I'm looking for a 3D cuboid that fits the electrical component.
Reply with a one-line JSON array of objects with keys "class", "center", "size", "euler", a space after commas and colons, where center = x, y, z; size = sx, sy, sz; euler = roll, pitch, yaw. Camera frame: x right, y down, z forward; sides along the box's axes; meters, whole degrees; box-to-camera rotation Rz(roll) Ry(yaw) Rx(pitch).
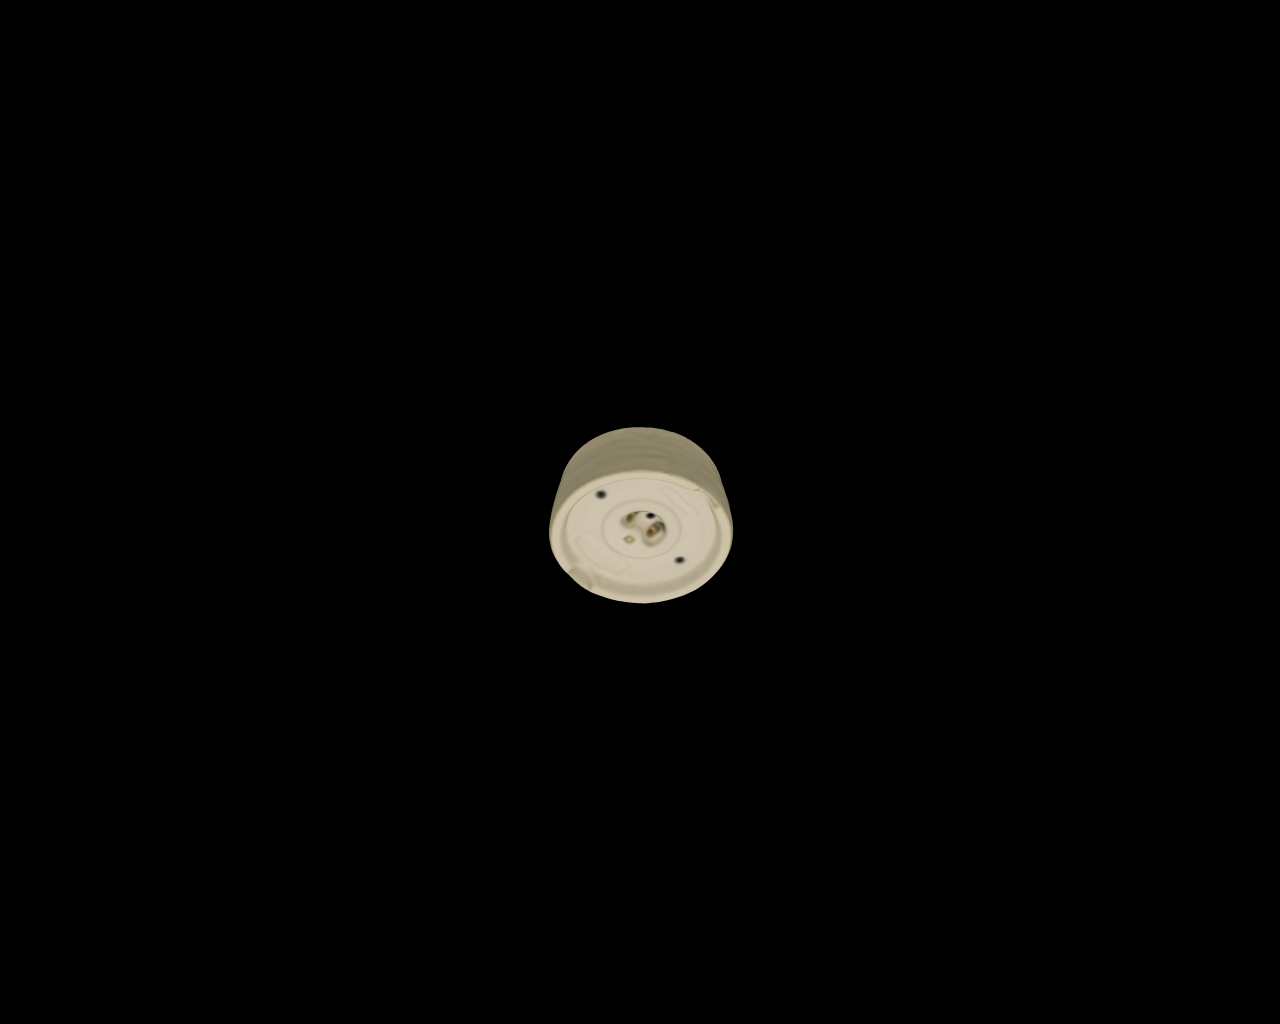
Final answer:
[{"class": "electrical component", "center": [0.001, -0.003, 0.650], "size": [0.108, 0.108, 0.060], "euler": [0, 41, 0]}]
